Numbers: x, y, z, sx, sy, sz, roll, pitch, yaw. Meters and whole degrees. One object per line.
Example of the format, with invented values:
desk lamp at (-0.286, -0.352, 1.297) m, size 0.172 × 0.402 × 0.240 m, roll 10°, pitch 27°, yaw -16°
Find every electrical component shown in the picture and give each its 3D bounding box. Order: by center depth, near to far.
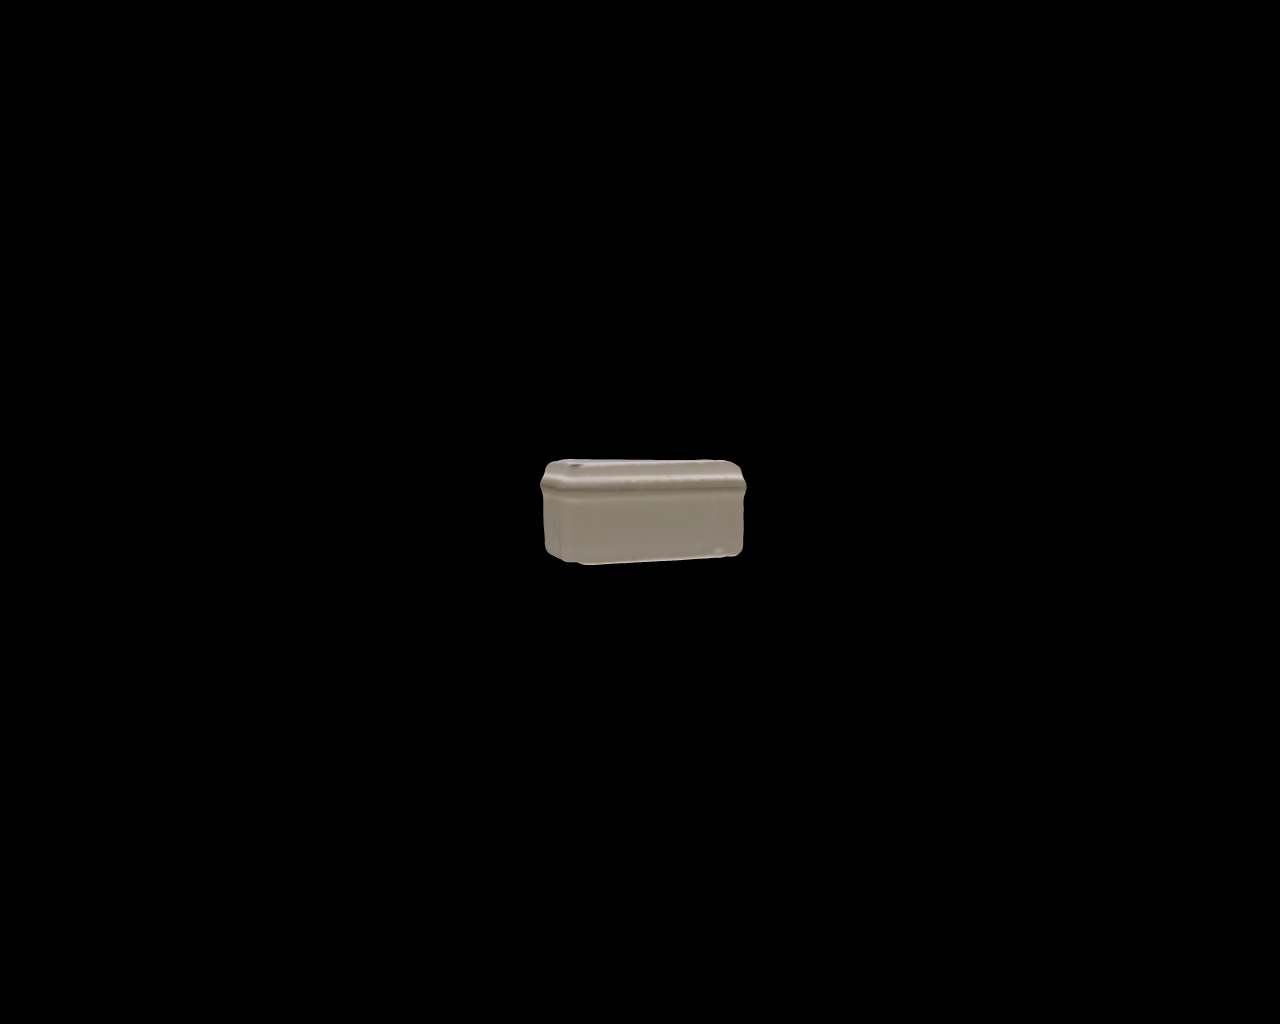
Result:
electrical component at (0.001, -0.003, 0.650) m, size 0.113 × 0.057 × 0.078 m, roll -1°, pitch 4°, yaw -15°
